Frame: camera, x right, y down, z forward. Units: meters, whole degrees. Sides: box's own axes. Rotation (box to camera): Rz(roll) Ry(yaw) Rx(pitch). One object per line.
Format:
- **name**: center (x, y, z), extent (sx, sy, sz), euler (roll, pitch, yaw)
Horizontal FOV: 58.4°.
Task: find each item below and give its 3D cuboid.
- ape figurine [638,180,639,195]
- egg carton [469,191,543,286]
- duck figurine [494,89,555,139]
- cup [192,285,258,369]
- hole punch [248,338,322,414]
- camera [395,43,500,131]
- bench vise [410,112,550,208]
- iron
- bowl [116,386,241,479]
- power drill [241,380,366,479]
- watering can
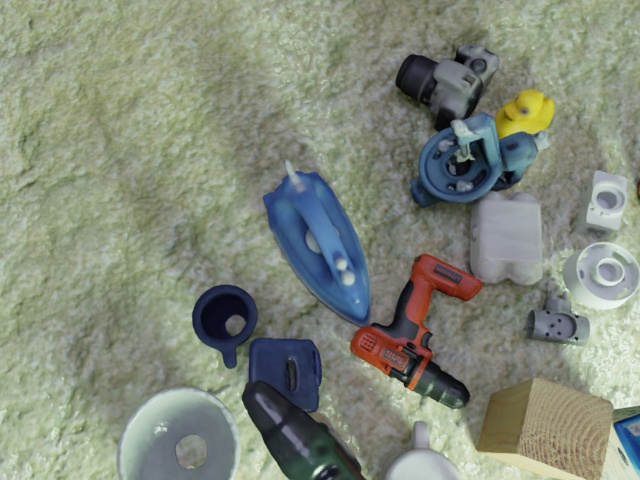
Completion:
- **ape figurine**: center (0.537, -0.091, 0.874), extent (0.077, 0.092, 0.076), euler (19, 72, 10)
- **egg carton**: center (0.280, -0.003, 0.868), extent (0.107, 0.069, 0.150), euler (3, 71, 4)
- **duck figurine**: center (0.337, -0.212, 0.931), extent (0.104, 0.086, 0.077), euler (-23, 71, -5)
- **cup**: center (-0.127, 0.131, 0.827), extent (0.091, 0.095, 0.117), euler (-11, 70, -1)
- **hole punch**: center (-0.048, 0.190, 0.804), extent (0.101, 0.091, 0.108), euler (-4, 70, 2)
- **camera**: center (0.206, -0.271, 0.950), extent (0.136, 0.101, 0.143), euler (32, 75, 13)
- **bench vise**: center (0.235, -0.140, 0.839), extent (0.207, 0.220, 0.121), euler (-35, 72, -9)
- **iron**: center (0.008, 0.003, 0.841), extent (0.119, 0.141, 0.258), euler (-28, 71, -7)
- **bowl**: center (-0.185, 0.289, 0.785), extent (0.167, 0.075, 0.167), euler (-1, 70, 3)
- **power drill**: center (-0.004, 0.275, 0.710), extent (0.076, 0.208, 0.229), euler (-42, 74, -11)
- **watering can**: center (0.128, 0.315, 0.696), extent (0.101, 0.194, 0.172), euler (-20, 71, -4)
